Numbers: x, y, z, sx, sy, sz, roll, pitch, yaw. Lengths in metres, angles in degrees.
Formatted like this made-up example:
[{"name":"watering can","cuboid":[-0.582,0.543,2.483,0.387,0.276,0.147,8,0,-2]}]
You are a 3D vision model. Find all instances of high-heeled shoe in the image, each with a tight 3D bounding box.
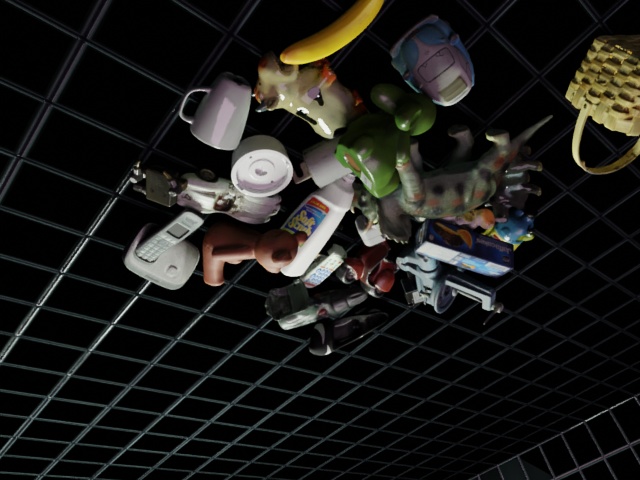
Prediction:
[{"name":"high-heeled shoe","cuboid":[0.075,0.227,1.328,0.145,0.249,0.086,-7,100,23]}]

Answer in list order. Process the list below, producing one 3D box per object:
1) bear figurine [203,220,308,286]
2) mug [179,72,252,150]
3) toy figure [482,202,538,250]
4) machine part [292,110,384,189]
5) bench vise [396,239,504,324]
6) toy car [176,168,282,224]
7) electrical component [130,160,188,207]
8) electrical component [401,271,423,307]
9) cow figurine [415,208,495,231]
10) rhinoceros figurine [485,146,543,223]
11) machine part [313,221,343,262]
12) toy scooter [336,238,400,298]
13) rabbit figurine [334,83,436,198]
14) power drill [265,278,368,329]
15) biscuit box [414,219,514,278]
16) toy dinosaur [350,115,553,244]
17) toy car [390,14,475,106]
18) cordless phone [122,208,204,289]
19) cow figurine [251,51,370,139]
[{"name":"bear figurine","cuboid":[-0.127,0.028,1.055,0.196,0.120,0.131,12,128,15]},{"name":"mug","cuboid":[-0.162,-0.213,0.853,0.109,0.081,0.107,19,118,-23]},{"name":"toy figure","cuboid":[0.436,-0.009,1.246,0.089,0.082,0.180,11,130,-24]},{"name":"machine part","cuboid":[0.058,-0.163,0.965,0.243,0.079,0.079,-26,138,11]},{"name":"bench vise","cuboid":[0.295,0.089,1.201,0.129,0.241,0.223,-41,140,-32]},{"name":"toy car","cuboid":[-0.168,-0.078,1.009,0.201,0.056,0.073,13,132,-27]},{"name":"electrical component","cuboid":[-0.283,-0.098,0.935,0.102,0.045,0.078,25,120,9]},{"name":"electrical component","cuboid":[0.245,0.112,1.349,0.075,0.048,0.119,-16,140,1]},{"name":"cow figurine","cuboid":[0.281,-0.049,1.143,0.167,0.068,0.098,20,148,-12]},{"name":"rhinoceros figurine","cuboid":[0.398,-0.111,1.126,0.112,0.073,0.190,-15,139,-2]},{"name":"machine part","cuboid":[-0.002,-0.003,1.157,0.084,0.039,0.138,19,131,-22]},{"name":"toy scooter","cuboid":[0.127,0.055,1.230,0.183,0.075,0.135,27,103,-47]},{"name":"rabbit figurine","cuboid":[0.110,-0.180,0.851,0.170,0.121,0.159,-42,159,-7]},{"name":"power drill","cuboid":[-0.018,0.143,1.256,0.232,0.086,0.207,-22,165,18]},{"name":"biscuit box","cuboid":[0.303,0.018,1.124,0.203,0.063,0.059,17,152,-10]},{"name":"toy dinosaur","cuboid":[0.243,-0.105,1.013,0.405,0.131,0.191,-10,123,4]},{"name":"toy car","cuboid":[0.194,-0.270,0.870,0.109,0.103,0.161,-34,134,22]},{"name":"cordless phone","cuboid":[-0.273,0.007,1.038,0.184,0.089,0.146,-31,136,23]},{"name":"cow figurine","cuboid":[-0.024,-0.232,0.865,0.127,0.086,0.194,-41,134,18]}]
